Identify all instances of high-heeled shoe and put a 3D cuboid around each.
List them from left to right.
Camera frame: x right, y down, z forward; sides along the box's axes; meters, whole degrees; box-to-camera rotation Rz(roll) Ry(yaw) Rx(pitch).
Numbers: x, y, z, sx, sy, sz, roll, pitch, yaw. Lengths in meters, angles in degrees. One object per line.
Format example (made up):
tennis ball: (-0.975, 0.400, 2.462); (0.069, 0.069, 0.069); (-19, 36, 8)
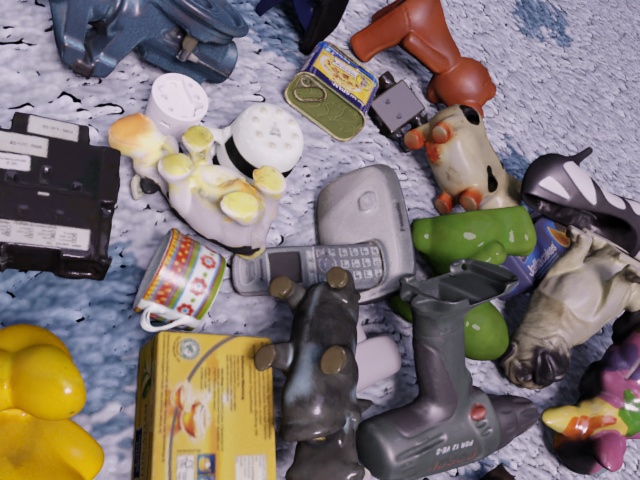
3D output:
high-heeled shoe: (0.351, -0.009, 0.698); (0.145, 0.086, 0.248); (-35, 100, -26)

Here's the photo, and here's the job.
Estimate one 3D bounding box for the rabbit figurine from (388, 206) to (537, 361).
rabbit figurine: (0.167, 0.055, 0.604); (0.159, 0.121, 0.170); (-6, 85, -30)

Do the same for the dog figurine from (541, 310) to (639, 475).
dog figurine: (0.352, 0.176, 0.625); (0.219, 0.191, 0.109); (-14, 38, -41)

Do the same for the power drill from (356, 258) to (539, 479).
power drill: (0.139, 0.126, 0.528); (0.232, 0.086, 0.207); (-10, 115, -28)

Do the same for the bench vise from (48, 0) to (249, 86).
bench vise: (-0.143, -0.255, 0.500); (0.223, 0.240, 0.129); (24, 30, -36)

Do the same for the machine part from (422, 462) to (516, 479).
machine part: (0.138, 0.252, 0.511); (0.139, 0.084, 0.039); (-3, 110, -38)

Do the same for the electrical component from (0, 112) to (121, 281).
electrical component: (-0.226, -0.039, 0.439); (0.115, 0.058, 0.134); (11, 61, -30)

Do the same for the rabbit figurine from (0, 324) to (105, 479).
rabbit figurine: (-0.198, 0.124, 0.334); (0.122, 0.162, 0.173); (0, 48, -19)

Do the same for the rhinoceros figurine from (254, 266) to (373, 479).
rhinoceros figurine: (-0.001, 0.112, 0.439); (0.112, 0.073, 0.190); (65, 20, -48)

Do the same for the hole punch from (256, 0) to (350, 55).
hole punch: (-0.010, -0.322, 0.685); (0.092, 0.115, 0.142); (38, 52, 0)

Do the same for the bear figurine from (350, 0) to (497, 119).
bear figurine: (0.158, -0.251, 0.767); (0.195, 0.132, 0.120); (50, 50, -24)

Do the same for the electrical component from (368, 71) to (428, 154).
electrical component: (0.105, -0.174, 0.725); (0.078, 0.045, 0.102); (-44, 91, -10)

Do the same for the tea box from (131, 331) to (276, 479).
tea box: (-0.090, 0.162, 0.416); (0.098, 0.068, 0.169); (11, 60, -28)

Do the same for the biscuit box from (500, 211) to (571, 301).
biscuit box: (0.297, 0.007, 0.740); (0.203, 0.059, 0.063); (-33, 87, -38)

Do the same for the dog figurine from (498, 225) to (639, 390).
dog figurine: (0.310, 0.093, 0.654); (0.172, 0.190, 0.121); (13, 26, -35)

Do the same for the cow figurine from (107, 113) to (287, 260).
cow figurine: (-0.118, -0.049, 0.499); (0.167, 0.098, 0.068); (30, 54, 10)

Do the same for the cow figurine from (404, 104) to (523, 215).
cow figurine: (0.207, -0.087, 0.710); (0.127, 0.085, 0.194); (-38, 106, -27)

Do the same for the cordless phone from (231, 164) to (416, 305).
cordless phone: (-0.001, -0.003, 0.557); (0.184, 0.088, 0.146); (-2, 67, -12)
